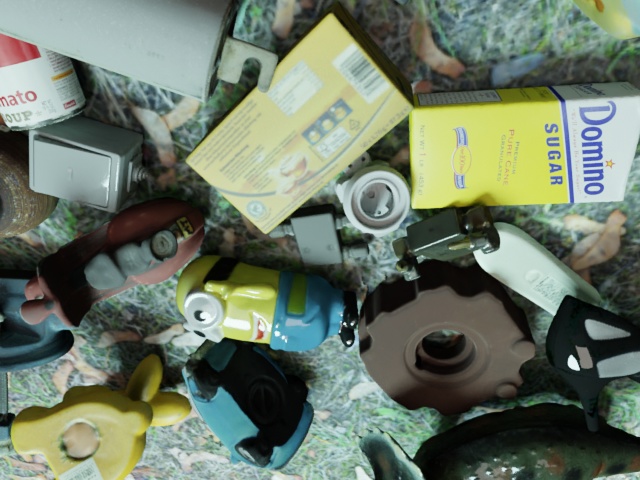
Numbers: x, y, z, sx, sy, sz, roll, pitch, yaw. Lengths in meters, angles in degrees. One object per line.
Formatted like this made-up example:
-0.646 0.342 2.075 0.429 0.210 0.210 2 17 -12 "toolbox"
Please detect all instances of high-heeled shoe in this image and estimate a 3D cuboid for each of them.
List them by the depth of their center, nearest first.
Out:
0.326 0.089 0.507 0.249 0.086 0.145 -16 105 -13 "high-heeled shoe"

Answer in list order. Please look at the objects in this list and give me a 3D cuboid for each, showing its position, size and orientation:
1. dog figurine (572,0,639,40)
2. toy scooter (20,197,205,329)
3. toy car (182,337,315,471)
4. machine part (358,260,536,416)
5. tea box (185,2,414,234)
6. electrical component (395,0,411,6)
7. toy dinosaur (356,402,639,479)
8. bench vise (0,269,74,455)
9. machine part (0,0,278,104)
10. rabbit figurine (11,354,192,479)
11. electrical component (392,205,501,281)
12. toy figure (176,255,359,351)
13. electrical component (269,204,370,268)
0.182 -0.244 0.279 0.109 0.191 0.219 -9 135 18 "dog figurine"
-0.192 0.024 0.479 0.184 0.135 0.075 -25 104 2 "toy scooter"
-0.094 0.180 0.600 0.161 0.109 0.103 48 132 -10 "toy car"
0.127 0.105 0.555 0.179 0.056 0.179 3 120 6 "machine part"
-0.017 -0.096 0.445 0.169 0.068 0.098 -36 110 25 "tea box"
0.057 -0.232 0.363 0.134 0.058 0.115 31 121 -12 "electrical component"
0.199 0.227 0.552 0.405 0.131 0.192 -23 146 10 "toy dinosaur"
-0.365 0.117 0.568 0.224 0.129 0.240 1 103 -16 "bench vise"
-0.147 -0.157 0.365 0.243 0.079 0.079 17 121 -8 "machine part"
-0.238 0.202 0.611 0.162 0.173 0.122 -38 86 -14 "rabbit figurine"
0.111 0.005 0.479 0.102 0.045 0.078 -21 154 31 "electrical component"
-0.053 0.065 0.539 0.180 0.089 0.082 6 109 -7 "toy figure"
-0.001 -0.002 0.526 0.094 0.021 0.063 -7 120 10 "electrical component"
